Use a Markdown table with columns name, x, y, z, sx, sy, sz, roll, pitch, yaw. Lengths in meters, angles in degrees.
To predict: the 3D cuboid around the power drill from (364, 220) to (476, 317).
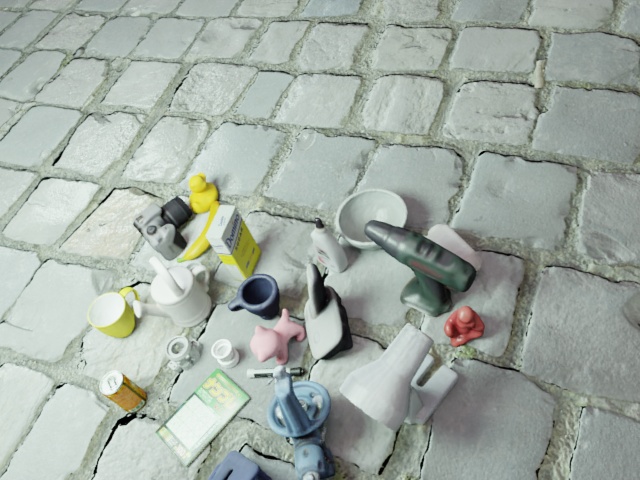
| name | x | y | z | sx | sy | sz | roll | pitch | yaw |
| --- | --- | --- | --- | --- | --- | --- | --- | --- | --- |
| power drill | 0.200 | 0.062 | 1.150 | 0.228 | 0.209 | 0.076 | 21 | 62 | 28 |

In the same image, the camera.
| name | x | y | z | sx | sy | sz | roll | pitch | yaw |
| --- | --- | --- | --- | --- | --- | --- | --- | --- | --- |
| camera | -0.390 | -0.045 | 1.457 | 0.137 | 0.101 | 0.142 | -41 | 55 | -16 |

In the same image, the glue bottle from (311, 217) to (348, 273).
| name | x | y | z | sx | sy | sz | roll | pitch | yaw |
| --- | --- | --- | --- | --- | --- | --- | --- | --- | --- |
| glue bottle | 0.012 | 0.005 | 1.266 | 0.078 | 0.173 | 0.037 | 25 | 64 | 30 |

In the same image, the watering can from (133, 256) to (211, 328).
| name | x | y | z | sx | sy | sz | roll | pitch | yaw |
| --- | --- | --- | --- | --- | --- | --- | --- | --- | --- |
| watering can | -0.326 | 0.112 | 1.263 | 0.100 | 0.194 | 0.173 | 20 | 62 | 27 |

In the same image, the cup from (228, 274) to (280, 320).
| name | x | y | z | sx | sy | sz | roll | pitch | yaw |
| --- | --- | --- | --- | --- | --- | --- | --- | --- | --- |
| cup | -0.136 | 0.140 | 1.255 | 0.118 | 0.095 | 0.091 | -27 | 52 | -5 |

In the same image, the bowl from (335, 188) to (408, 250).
| name | x | y | z | sx | sy | sz | roll | pitch | yaw |
| --- | --- | --- | --- | --- | --- | --- | --- | --- | --- |
| bowl | 0.123 | -0.037 | 1.329 | 0.167 | 0.075 | 0.167 | -7 | 53 | 10 |

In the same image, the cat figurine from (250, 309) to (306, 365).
| name | x | y | z | sx | sy | sz | roll | pitch | yaw |
| --- | --- | --- | --- | --- | --- | --- | --- | --- | --- |
| cat figurine | -0.096 | 0.201 | 1.184 | 0.067 | 0.118 | 0.128 | 21 | 62 | 28 |

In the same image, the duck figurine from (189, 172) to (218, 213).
| name | x | y | z | sx | sy | sz | roll | pitch | yaw |
| --- | --- | --- | --- | --- | --- | --- | --- | --- | --- |
| duck figurine | -0.318 | -0.130 | 1.510 | 0.077 | 0.086 | 0.104 | 1 | 55 | 16 |

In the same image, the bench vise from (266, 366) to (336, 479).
| name | x | y | z | sx | sy | sz | roll | pitch | yaw |
| --- | --- | --- | --- | --- | --- | --- | --- | --- | --- |
| bench vise | -0.025 | 0.321 | 1.011 | 0.121 | 0.220 | 0.207 | -30 | 52 | -8 |

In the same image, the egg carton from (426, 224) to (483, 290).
| name | x | y | z | sx | sy | sz | roll | pitch | yaw |
| --- | --- | --- | --- | --- | --- | --- | --- | --- | --- |
| egg carton | 0.270 | 0.035 | 1.239 | 0.107 | 0.069 | 0.150 | -33 | 53 | -10 |

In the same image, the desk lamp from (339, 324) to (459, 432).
| name | x | y | z | sx | sy | sz | roll | pitch | yaw |
| --- | --- | --- | --- | --- | --- | --- | --- | --- | --- |
| desk lamp | 0.144 | 0.251 | 1.021 | 0.117 | 0.214 | 0.203 | 32 | 68 | 32 |

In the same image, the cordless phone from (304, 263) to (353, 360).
| name | x | y | z | sx | sy | sz | roll | pitch | yaw |
| --- | --- | --- | --- | --- | --- | --- | --- | --- | --- |
| cordless phone | 0.001 | 0.144 | 1.157 | 0.094 | 0.185 | 0.147 | -18 | 52 | 2 |

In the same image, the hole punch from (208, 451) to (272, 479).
| name | x | y | z | sx | sy | sz | roll | pitch | yaw |
| --- | --- | --- | --- | --- | --- | --- | --- | --- | --- |
| hole punch | -0.159 | 0.446 | 1.037 | 0.100 | 0.091 | 0.109 | 22 | 63 | 28 |

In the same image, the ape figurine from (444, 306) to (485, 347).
| name | x | y | z | sx | sy | sz | roll | pitch | yaw |
| --- | --- | --- | --- | --- | --- | --- | --- | --- | --- |
| ape figurine | 0.285 | 0.161 | 1.128 | 0.077 | 0.092 | 0.076 | 10 | 58 | 22 |
